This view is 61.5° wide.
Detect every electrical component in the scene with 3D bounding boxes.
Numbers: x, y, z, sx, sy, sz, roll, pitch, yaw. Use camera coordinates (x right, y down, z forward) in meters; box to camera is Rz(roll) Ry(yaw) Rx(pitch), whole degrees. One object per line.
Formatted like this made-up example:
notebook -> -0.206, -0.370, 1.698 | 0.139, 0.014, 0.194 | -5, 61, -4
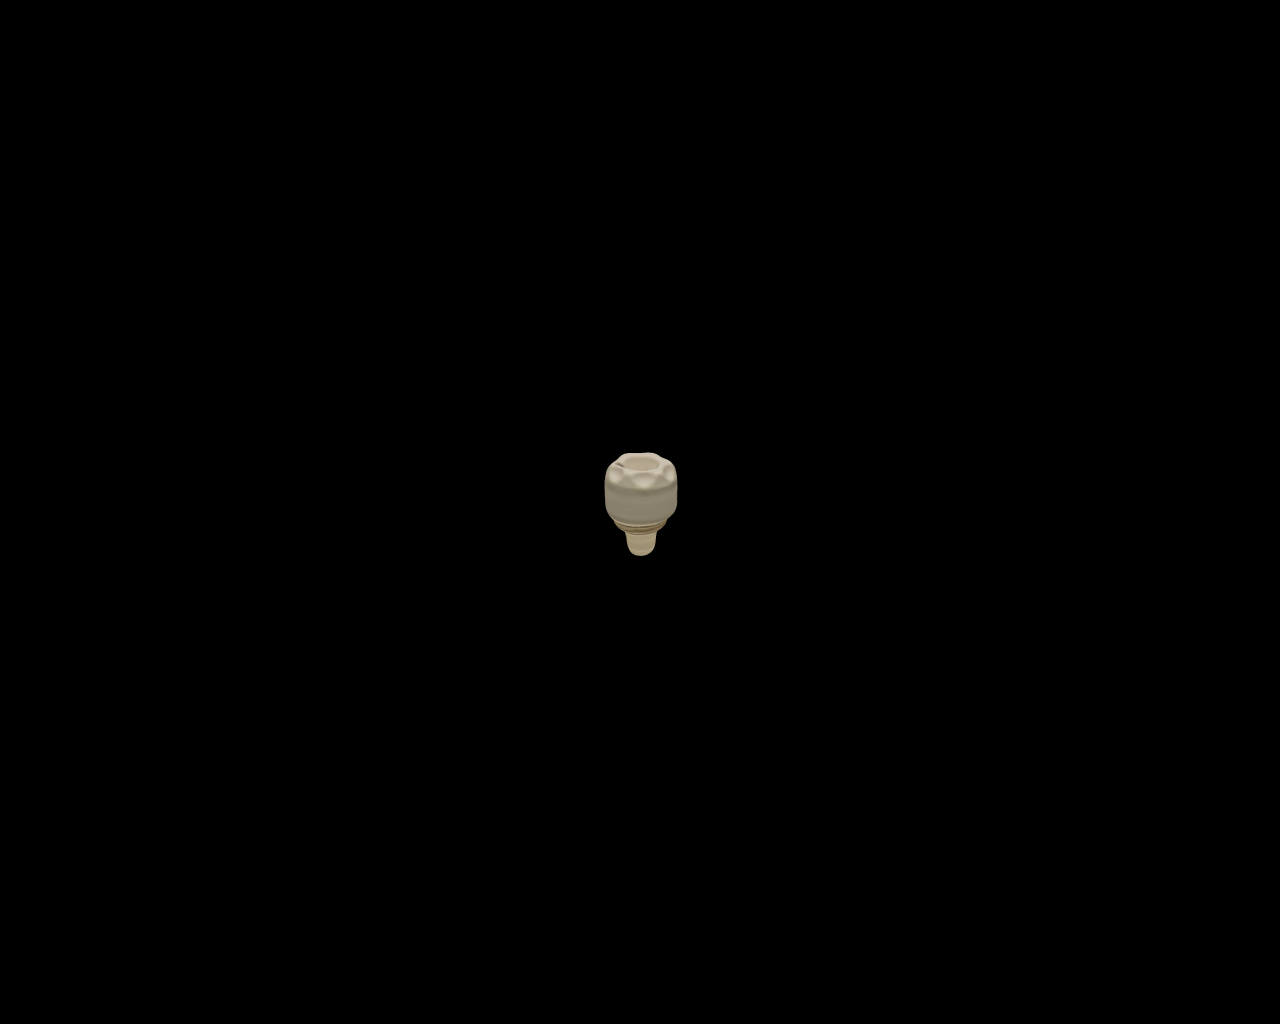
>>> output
electrical component -> 0.001, -0.003, 0.650 | 0.043, 0.062, 0.043 | 0, 25, 0
